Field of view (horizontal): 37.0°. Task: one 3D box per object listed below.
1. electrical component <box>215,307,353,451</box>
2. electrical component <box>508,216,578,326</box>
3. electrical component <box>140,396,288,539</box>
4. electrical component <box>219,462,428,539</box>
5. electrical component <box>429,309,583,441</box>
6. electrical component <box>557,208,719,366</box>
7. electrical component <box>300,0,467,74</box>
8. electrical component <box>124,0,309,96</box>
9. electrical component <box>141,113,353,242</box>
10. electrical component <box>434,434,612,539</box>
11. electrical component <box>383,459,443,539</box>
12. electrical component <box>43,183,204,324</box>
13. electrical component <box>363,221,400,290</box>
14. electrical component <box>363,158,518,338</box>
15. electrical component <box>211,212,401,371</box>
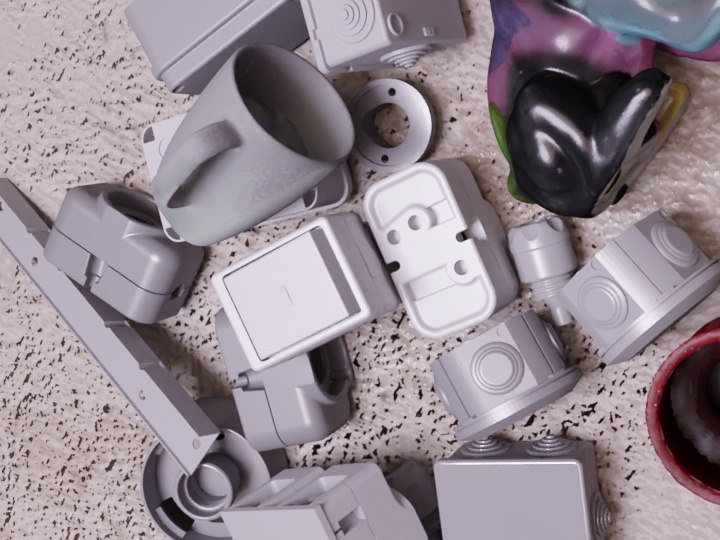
[{"bbox_3d":[-0.045,0.061,0.681,0.059,0.054,0.095,-14,93,25],"label":"electrical component"},{"bbox_3d":[0.108,0.002,0.615,0.035,0.035,0.061,-15,95,25],"label":"electrical component"},{"bbox_3d":[-0.098,0.138,0.724,0.099,0.064,0.099,1,99,9],"label":"electrical component"},{"bbox_3d":[0.004,0.211,0.651,0.105,0.060,0.186,-18,99,52],"label":"electrical component"},{"bbox_3d":[0.082,0.060,0.612,0.080,0.080,0.051,-32,80,25],"label":"electrical component"},{"bbox_3d":[0.150,0.010,0.574,0.080,0.080,0.051,-45,75,23],"label":"electrical component"},{"bbox_3d":[0.011,-0.160,0.597,0.048,0.100,0.099,-13,94,38],"label":"electrical component"},{"bbox_3d":[-0.072,-0.156,0.644,0.113,0.078,0.057,-32,83,25],"label":"electrical component"},{"bbox_3d":[-0.069,-0.066,0.668,0.113,0.057,0.078,-12,94,25],"label":"electrical component"},{"bbox_3d":[0.097,0.148,0.636,0.100,0.048,0.099,-5,96,24],"label":"electrical component"},{"bbox_3d":[0.033,0.153,0.668,0.043,0.043,0.062,-32,87,25],"label":"electrical component"},{"bbox_3d":[-0.155,-0.016,0.716,0.095,0.054,0.059,33,110,16],"label":"electrical component"},{"bbox_3d":[0.000,0.000,0.655,0.055,0.047,0.055,4,100,23],"label":"electrical component"},{"bbox_3d":[0.050,-0.014,0.624,0.054,0.059,0.095,-24,88,26],"label":"electrical component"},{"bbox_3d":[-0.037,0.015,0.608,0.096,0.061,0.061,-27,86,20],"label":"electrical component"}]
